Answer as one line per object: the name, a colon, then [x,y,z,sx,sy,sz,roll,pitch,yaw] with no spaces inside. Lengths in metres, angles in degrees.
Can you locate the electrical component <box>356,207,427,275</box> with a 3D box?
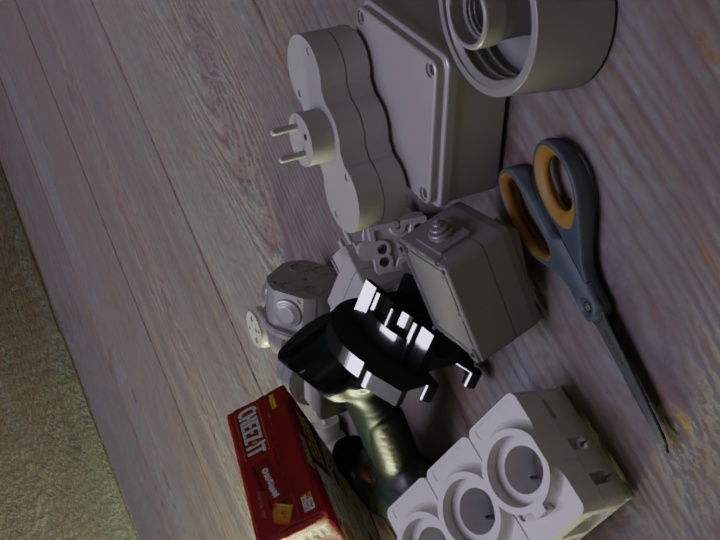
electrical component: [0.028,-0.024,0.826,0.055,0.066,0.048,-118,17,-76]

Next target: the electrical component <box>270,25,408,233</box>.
electrical component: [-0.024,-0.091,0.725,0.052,0.074,0.138,-14,93,67]

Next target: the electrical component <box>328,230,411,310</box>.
electrical component: [0.000,0.000,0.918,0.075,0.047,0.083,63,155,22]

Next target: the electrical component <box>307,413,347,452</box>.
electrical component: [-0.038,0.175,1.134,0.077,0.043,0.079,32,134,57]

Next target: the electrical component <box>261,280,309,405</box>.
electrical component: [-0.056,0.074,1.091,0.074,0.052,0.138,26,129,60]

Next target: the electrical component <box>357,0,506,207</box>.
electrical component: [0.046,-0.116,0.720,0.108,0.056,0.108,48,147,45]

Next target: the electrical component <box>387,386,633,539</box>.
electrical component: [0.093,0.159,0.724,0.150,0.062,0.089,-51,56,33]

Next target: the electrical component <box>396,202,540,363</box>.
electrical component: [0.073,0.000,0.709,0.062,0.061,0.096,37,156,55]

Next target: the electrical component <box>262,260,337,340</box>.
electrical component: [-0.052,0.030,1.018,0.080,0.080,0.051,44,138,49]

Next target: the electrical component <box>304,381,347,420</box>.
electrical component: [-0.017,0.108,1.033,0.075,0.047,0.083,47,146,45]

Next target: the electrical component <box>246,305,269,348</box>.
electrical component: [-0.088,0.055,1.146,0.045,0.055,0.045,47,146,46]

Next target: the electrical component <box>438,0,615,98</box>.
electrical component: [0.084,-0.149,0.603,0.108,0.060,0.108,46,145,47]
